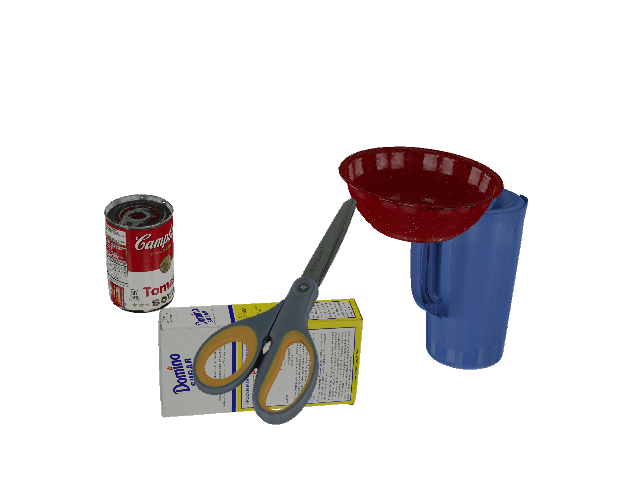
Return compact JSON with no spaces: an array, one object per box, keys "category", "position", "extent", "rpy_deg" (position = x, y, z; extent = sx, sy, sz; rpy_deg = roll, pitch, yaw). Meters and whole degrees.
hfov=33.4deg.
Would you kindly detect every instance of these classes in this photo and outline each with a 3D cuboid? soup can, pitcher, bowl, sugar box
[{"category":"soup can","position":[-0.182,0.014,1.081],"extent":[0.068,0.102,0.068],"rpy_deg":[2,30,-2]},{"category":"pitcher","position":[0.195,0.050,1.447],"extent":[0.149,0.243,0.145],"rpy_deg":[4,21,6]},{"category":"bowl","position":[0.096,-0.040,1.052],"extent":[0.162,0.055,0.162],"rpy_deg":[4,24,-2]},{"category":"sugar box","position":[-0.054,0.103,0.945],"extent":[0.176,0.093,0.048],"rpy_deg":[0,26,-8]}]

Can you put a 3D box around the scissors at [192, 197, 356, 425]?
[{"category":"scissors","position":[-0.032,0.042,0.761],"extent":[0.096,0.201,0.016],"rpy_deg":[0,-42,10]}]
